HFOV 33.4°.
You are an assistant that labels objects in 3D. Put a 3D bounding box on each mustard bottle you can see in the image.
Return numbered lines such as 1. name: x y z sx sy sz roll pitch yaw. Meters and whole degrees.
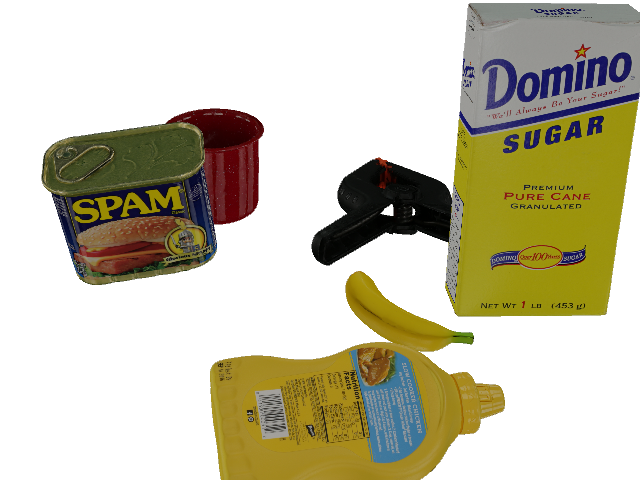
1. mustard bottle: 0.027 0.115 0.699 0.191 0.096 0.058 -6 -32 -8

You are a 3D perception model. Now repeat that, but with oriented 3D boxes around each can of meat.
1. can of meat: -0.120 -0.022 0.694 0.102 0.084 0.057 -8 42 -3

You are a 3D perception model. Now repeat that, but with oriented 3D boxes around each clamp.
1. clamp: 0.075 -0.023 0.853 0.164 0.036 0.210 4 20 -2

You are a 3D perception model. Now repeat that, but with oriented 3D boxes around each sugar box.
1. sugar box: 0.124 -0.043 0.604 0.093 0.176 0.048 -1 27 -4

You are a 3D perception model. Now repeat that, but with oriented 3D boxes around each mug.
1. mug: -0.109 -0.065 0.988 0.117 0.081 0.093 -15 34 -26

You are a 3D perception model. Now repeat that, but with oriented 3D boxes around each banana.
1. banana: 0.075 0.079 1.152 0.069 0.037 0.198 4 18 -38
